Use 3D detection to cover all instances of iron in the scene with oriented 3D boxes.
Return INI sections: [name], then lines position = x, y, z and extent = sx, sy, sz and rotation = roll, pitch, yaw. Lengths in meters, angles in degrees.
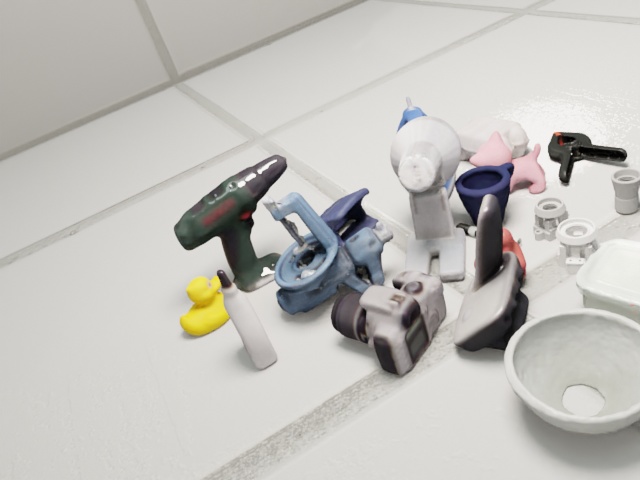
[iron]
position = 0.208, -0.186, 1.156
extent = 0.118, 0.142, 0.258
rotation = -15, 32, 7

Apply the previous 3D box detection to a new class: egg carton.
[egg carton]
position = 0.345, -0.201, 1.172
extent = 0.107, 0.069, 0.149
rotation = -35, 35, -23

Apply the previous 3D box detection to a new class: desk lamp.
[desk lamp]
position = 0.178, -0.074, 0.936
extent = 0.117, 0.214, 0.203
rotation = -8, 34, 18

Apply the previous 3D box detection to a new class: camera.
[camera]
position = 0.092, 0.101, 0.827
extent = 0.136, 0.101, 0.143
rotation = 10, 43, 38

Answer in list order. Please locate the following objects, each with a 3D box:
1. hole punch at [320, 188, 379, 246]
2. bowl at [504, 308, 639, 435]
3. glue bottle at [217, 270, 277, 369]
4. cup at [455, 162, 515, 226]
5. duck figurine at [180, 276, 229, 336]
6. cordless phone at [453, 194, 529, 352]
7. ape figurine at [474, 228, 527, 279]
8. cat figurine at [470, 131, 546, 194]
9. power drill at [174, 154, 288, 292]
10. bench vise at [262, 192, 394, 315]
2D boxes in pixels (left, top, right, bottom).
[hole punch]
position = 0.040, -0.045, 1.081
extent = 0.100, 0.091, 0.109
rotation = 12, 44, 40
[bowl]
position = 0.299, 0.159, 0.652
extent = 0.167, 0.075, 0.167
rotation = -14, 33, 9
[glue bottle]
position = -0.117, 0.111, 0.854
extent = 0.037, 0.173, 0.078
rotation = -30, 34, -16
[cup]
position = 0.293, -0.074, 0.985
extent = 0.118, 0.095, 0.091
rotation = -33, 35, -20
[duck figurine]
position = -0.203, 0.106, 0.990
extent = 0.105, 0.086, 0.077
rotation = -38, 37, -27
[cordless phone]
position = 0.219, 0.045, 0.763
extent = 0.094, 0.185, 0.148
rotation = -3, 36, 25
[ape figurine]
position = 0.271, 0.022, 0.856
extent = 0.076, 0.092, 0.077
rotation = -36, 36, -24
[cat figurine]
position = 0.340, -0.142, 1.041
extent = 0.127, 0.118, 0.067
rotation = -8, 34, 18
[power drill]
position = -0.133, -0.020, 1.027
extent = 0.230, 0.209, 0.075
rotation = -29, 33, -14
[bench vise]
position = 0.003, -0.001, 0.915
extent = 0.208, 0.220, 0.121
rotation = -31, 34, -17
